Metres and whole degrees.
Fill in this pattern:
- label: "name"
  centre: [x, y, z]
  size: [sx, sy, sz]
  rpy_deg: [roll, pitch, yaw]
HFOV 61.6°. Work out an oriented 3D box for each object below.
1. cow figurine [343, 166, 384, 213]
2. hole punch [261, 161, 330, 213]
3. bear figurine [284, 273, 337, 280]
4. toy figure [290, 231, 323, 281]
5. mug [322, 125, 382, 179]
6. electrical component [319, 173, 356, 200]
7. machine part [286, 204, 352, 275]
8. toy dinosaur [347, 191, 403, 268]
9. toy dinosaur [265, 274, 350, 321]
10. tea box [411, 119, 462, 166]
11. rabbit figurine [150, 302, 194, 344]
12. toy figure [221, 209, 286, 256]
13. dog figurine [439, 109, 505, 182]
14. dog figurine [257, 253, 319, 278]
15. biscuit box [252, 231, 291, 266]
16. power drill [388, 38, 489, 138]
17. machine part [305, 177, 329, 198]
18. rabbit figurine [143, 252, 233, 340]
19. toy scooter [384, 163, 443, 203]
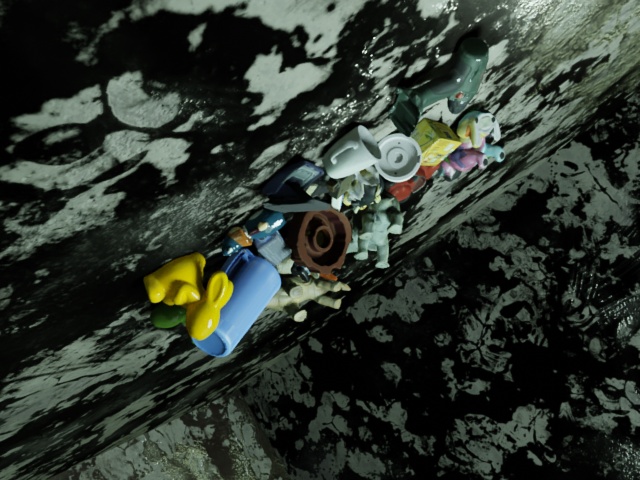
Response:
- label: "cow figurine"
  centre: [0.108, -0.116, 1.322]
  size: [0.068, 0.098, 0.167]
  rpy_deg: [-35, 166, -20]
- label: "hole punch"
  centre: [-0.050, -0.102, 1.079]
  size: [0.116, 0.092, 0.142]
  rpy_deg: [-6, 178, 20]
- label: "bear figurine"
  centre: [-0.059, 0.137, 1.724]
  size: [0.120, 0.132, 0.196]
  rpy_deg: [-50, 165, 33]
- label: "toy figure"
  centre: [-0.014, 0.014, 1.388]
  size: [0.180, 0.082, 0.089]
  rpy_deg: [-61, -177, -23]
- label: "mug"
  centre: [0.054, -0.167, 1.075]
  size: [0.107, 0.081, 0.109]
  rpy_deg: [-32, 173, 29]
- label: "electrical component"
  centre: [0.043, -0.137, 1.171]
  size: [0.102, 0.045, 0.078]
  rpy_deg: [-46, 164, -29]
- label: "machine part"
  centre: [-0.003, -0.004, 1.302]
  size: [0.179, 0.179, 0.056]
  rpy_deg: [-22, -165, -40]
- label: "toy dinosaur"
  centre: [0.158, -0.058, 1.477]
  size: [0.131, 0.192, 0.404]
  rpy_deg: [8, 146, -11]
- label: "toy dinosaur"
  centre: [-0.104, 0.152, 1.527]
  size: [0.471, 0.199, 0.105]
  rpy_deg: [-3, 104, -39]
- label: "tea box"
  centre: [0.274, -0.240, 1.340]
  size: [0.098, 0.068, 0.169]
  rpy_deg: [-42, 162, 27]
- label: "rabbit figurine"
  centre: [-0.324, 0.182, 1.318]
  size: [0.170, 0.121, 0.159]
  rpy_deg: [7, 135, -47]
- label: "toy figure"
  centre: [-0.149, -0.019, 1.157]
  size: [0.154, 0.058, 0.064]
  rpy_deg: [-29, 159, 0]
- label: "dog figurine"
  centre: [0.379, -0.255, 1.477]
  size: [0.108, 0.191, 0.219]
  rpy_deg: [-29, -161, -31]
- label: "dog figurine"
  centre: [-0.105, 0.065, 1.481]
  size: [0.191, 0.121, 0.172]
  rpy_deg: [-15, 157, -15]
- label: "biscuit box"
  centre: [-0.118, 0.006, 1.294]
  size: [0.063, 0.059, 0.202]
  rpy_deg: [-33, 166, -2]
- label: "power drill"
  centre: [0.245, -0.290, 1.092]
  size: [0.207, 0.086, 0.232]
  rpy_deg: [-26, 163, -14]
- label: "machine part"
  centre: [-0.001, -0.116, 1.205]
  size: [0.139, 0.039, 0.084]
  rpy_deg: [-19, 151, -41]
- label: "rabbit figurine"
  centre: [-0.263, 0.124, 1.138]
  size: [0.162, 0.173, 0.121]
  rpy_deg: [-27, 161, -9]
- label: "toy scooter"
  centre: [0.237, -0.172, 1.465]
  size: [0.184, 0.075, 0.135]
  rpy_deg: [-33, 153, 24]
